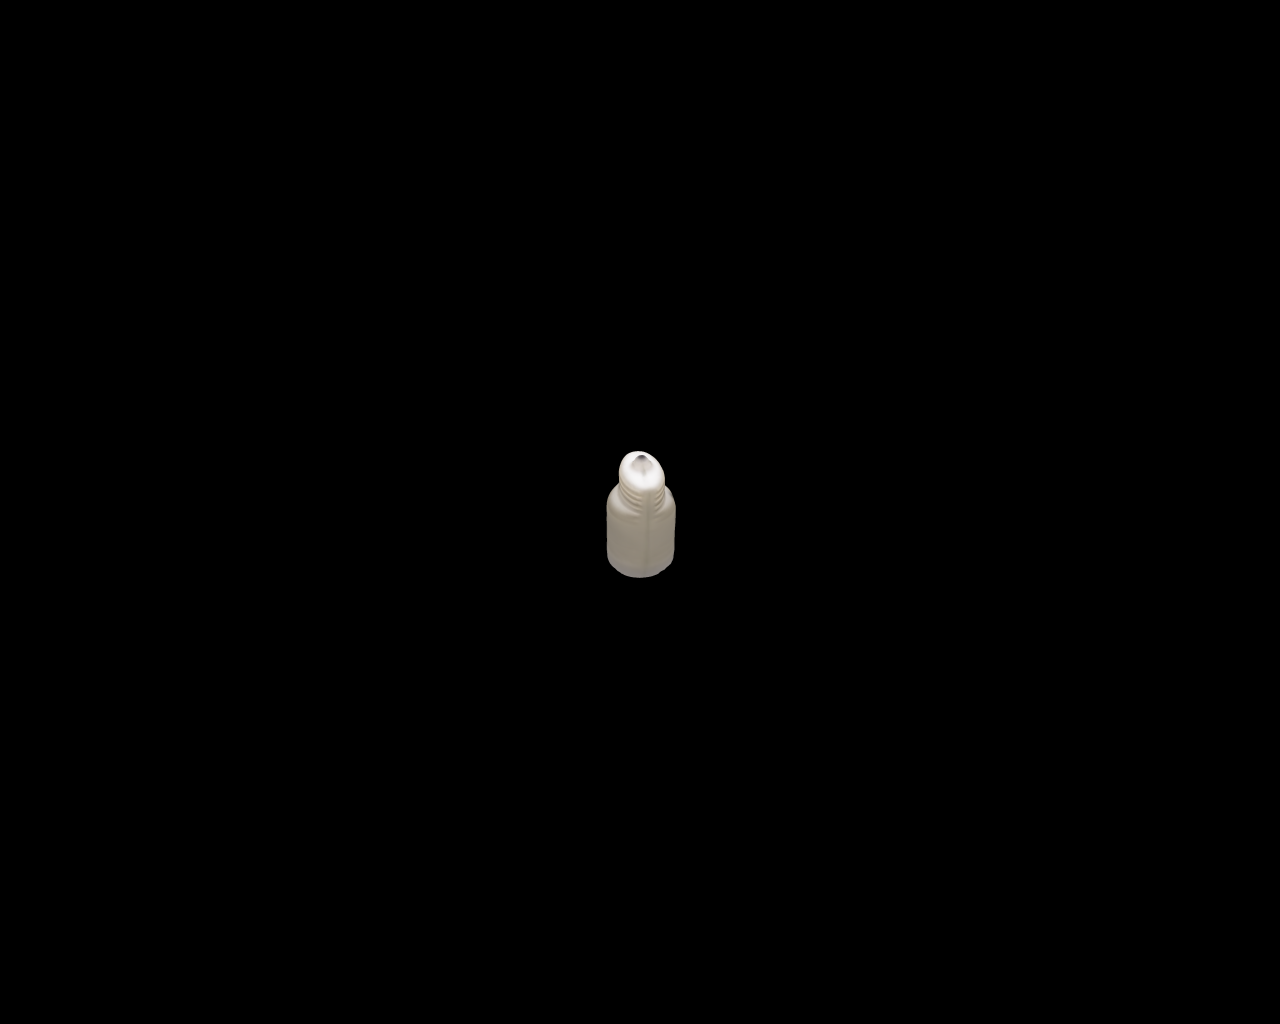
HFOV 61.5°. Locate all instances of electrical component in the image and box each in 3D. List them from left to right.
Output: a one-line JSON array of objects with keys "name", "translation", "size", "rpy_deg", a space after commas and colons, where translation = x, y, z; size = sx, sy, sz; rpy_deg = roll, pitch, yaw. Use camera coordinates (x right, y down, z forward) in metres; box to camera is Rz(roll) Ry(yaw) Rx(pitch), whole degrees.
[{"name": "electrical component", "translation": [0.001, -0.003, 0.650], "size": [0.043, 0.080, 0.043], "rpy_deg": [0, 39, 0]}]
